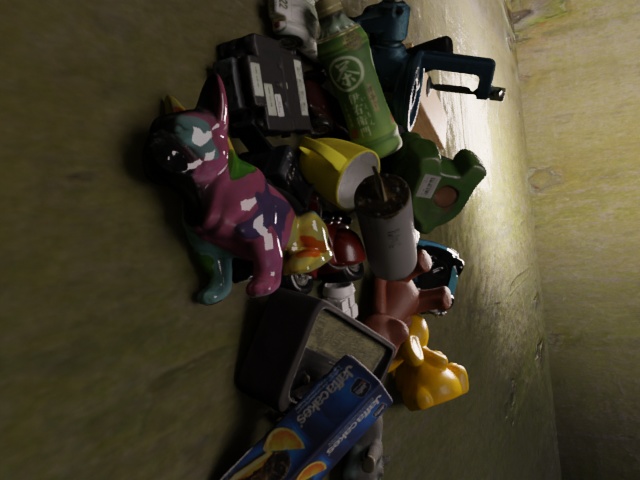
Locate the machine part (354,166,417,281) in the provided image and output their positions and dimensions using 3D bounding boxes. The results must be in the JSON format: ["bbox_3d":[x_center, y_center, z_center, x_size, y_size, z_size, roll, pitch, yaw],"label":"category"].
[{"bbox_3d":[0.096,-0.013,0.762,0.243,0.079,0.079,72,28,-55],"label":"machine part"}]

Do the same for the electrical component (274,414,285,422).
[{"bbox_3d":[-0.041,0.258,0.647,0.078,0.045,0.102,88,15,-62],"label":"electrical component"}]

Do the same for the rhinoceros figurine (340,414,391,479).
[{"bbox_3d":[0.060,0.309,0.787,0.112,0.073,0.190,41,48,-64],"label":"rhinoceros figurine"}]

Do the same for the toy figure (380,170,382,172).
[{"bbox_3d":[0.133,-0.064,0.957,0.082,0.089,0.180,107,-2,-75],"label":"toy figure"}]

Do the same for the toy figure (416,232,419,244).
[{"bbox_3d":[0.163,-0.037,1.026,0.057,0.064,0.154,33,61,-35],"label":"toy figure"}]

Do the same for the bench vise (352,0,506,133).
[{"bbox_3d":[0.152,-0.252,0.785,0.129,0.241,0.223,-48,148,-63],"label":"bench vise"}]

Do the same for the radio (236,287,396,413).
[{"bbox_3d":[0.004,0.157,0.676,0.229,0.073,0.131,38,72,-50],"label":"radio"}]

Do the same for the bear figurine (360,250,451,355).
[{"bbox_3d":[0.124,0.122,0.869,0.120,0.132,0.196,58,32,-16],"label":"bear figurine"}]

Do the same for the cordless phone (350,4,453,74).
[{"bbox_3d":[0.130,-0.329,0.893,0.088,0.184,0.146,18,70,-53],"label":"cordless phone"}]

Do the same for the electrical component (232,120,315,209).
[{"bbox_3d":[-0.063,-0.082,0.631,0.119,0.075,0.048,57,39,-46],"label":"electrical component"}]

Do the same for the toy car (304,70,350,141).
[{"bbox_3d":[0.019,-0.182,0.808,0.202,0.053,0.089,12,69,-62],"label":"toy car"}]

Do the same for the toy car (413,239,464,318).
[{"bbox_3d":[0.207,0.086,1.035,0.102,0.109,0.162,105,2,-54],"label":"toy car"}]

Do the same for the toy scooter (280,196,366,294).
[{"bbox_3d":[-0.001,-0.002,0.727,0.184,0.075,0.135,-8,90,-55],"label":"toy scooter"}]

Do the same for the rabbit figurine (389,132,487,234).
[{"bbox_3d":[0.160,-0.096,0.830,0.170,0.121,0.158,-108,-157,-54],"label":"rabbit figurine"}]

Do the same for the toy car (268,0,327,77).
[{"bbox_3d":[-0.008,-0.298,0.777,0.201,0.056,0.073,9,77,-59],"label":"toy car"}]

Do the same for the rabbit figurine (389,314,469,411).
[{"bbox_3d":[0.168,0.215,0.968,0.162,0.122,0.173,10,62,-49],"label":"rabbit figurine"}]

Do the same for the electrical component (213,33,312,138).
[{"bbox_3d":[-0.071,-0.183,0.652,0.134,0.058,0.114,-14,95,-59],"label":"electrical component"}]

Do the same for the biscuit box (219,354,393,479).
[{"bbox_3d":[-0.014,0.217,0.574,0.203,0.059,0.062,-44,140,-13],"label":"biscuit box"}]

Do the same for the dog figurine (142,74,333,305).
[{"bbox_3d":[-0.085,-0.054,0.555,0.191,0.109,0.219,-27,106,-49],"label":"dog figurine"}]
